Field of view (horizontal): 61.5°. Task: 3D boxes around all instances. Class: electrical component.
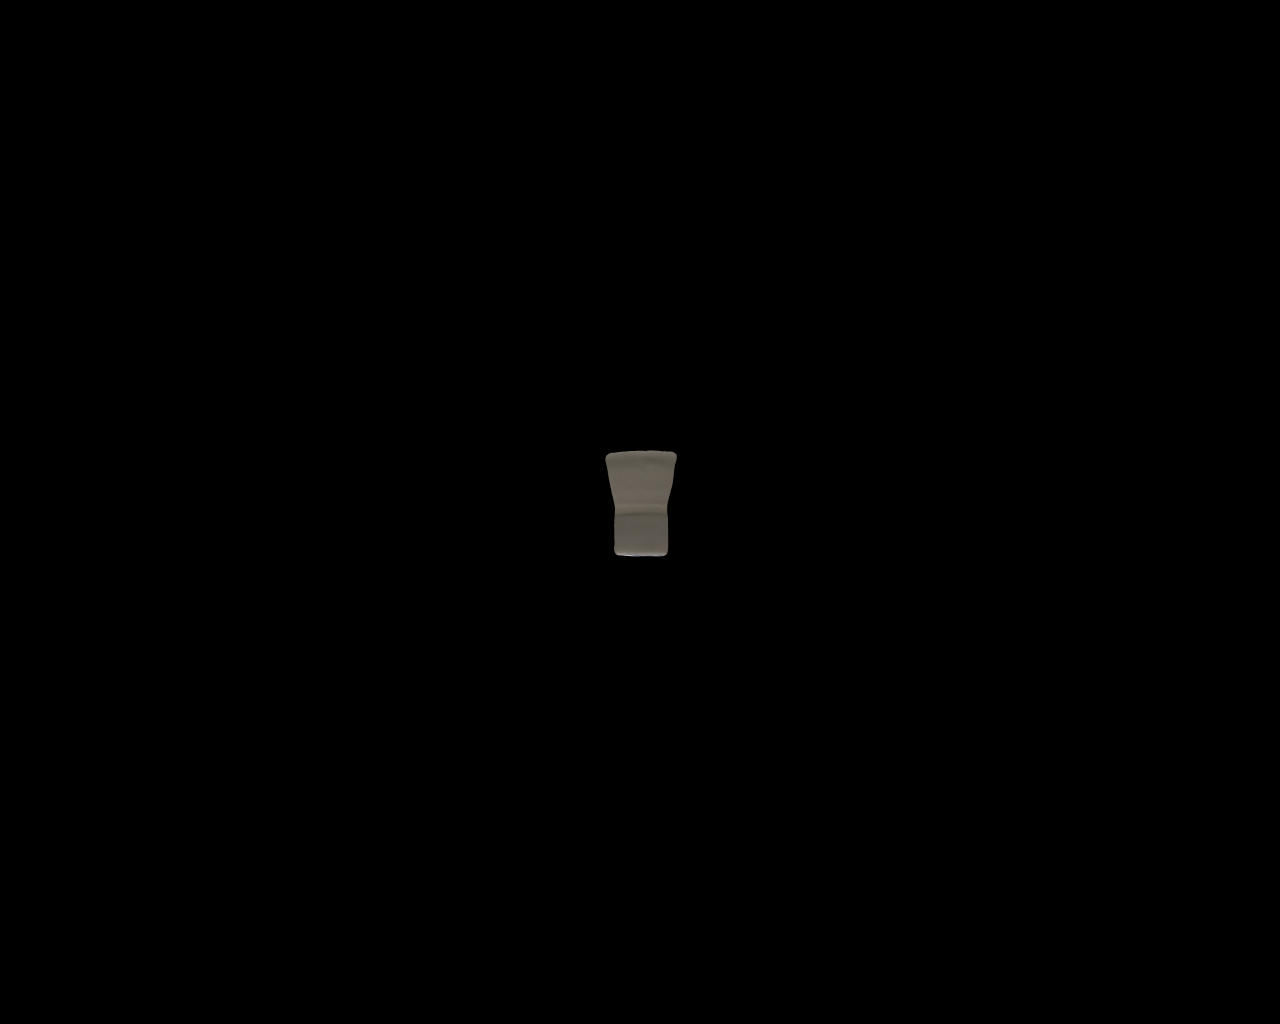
[{"bbox_3d":[0.001,-0.003,0.650,0.044,0.065,0.044,0,-5,0],"label":"electrical component"}]
